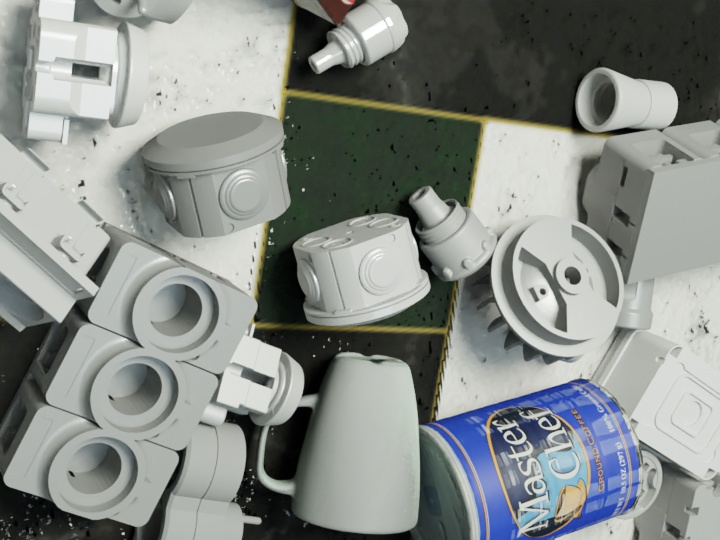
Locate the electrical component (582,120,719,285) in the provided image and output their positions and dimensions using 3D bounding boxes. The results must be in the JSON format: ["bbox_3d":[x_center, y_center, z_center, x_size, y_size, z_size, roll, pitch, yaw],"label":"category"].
[{"bbox_3d":[0.241,-0.056,0.775,0.150,0.061,0.089,-12,126,-24],"label":"electrical component"}]

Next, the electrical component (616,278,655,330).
[{"bbox_3d":[0.198,0.018,0.796,0.040,0.040,0.046,5,95,-28],"label":"electrical component"}]

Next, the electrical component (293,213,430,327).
[{"bbox_3d":[0.000,0.000,0.667,0.080,0.080,0.051,-21,106,-21],"label":"electrical component"}]

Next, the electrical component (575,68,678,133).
[{"bbox_3d":[0.190,-0.117,0.755,0.065,0.044,0.044,-1,104,-32],"label":"electrical component"}]

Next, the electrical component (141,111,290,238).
[{"bbox_3d":[-0.080,-0.056,0.611,0.080,0.080,0.051,-20,117,-21],"label":"electrical component"}]

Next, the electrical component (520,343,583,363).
[{"bbox_3d":[0.136,0.042,0.771,0.046,0.040,0.040,16,96,-23],"label":"electrical component"}]

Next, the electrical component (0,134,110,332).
[{"bbox_3d":[-0.196,-0.032,0.562,0.121,0.079,0.063,48,51,-29],"label":"electrical component"}]

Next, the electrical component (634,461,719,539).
[{"bbox_3d":[0.261,0.203,0.867,0.050,0.056,0.089,3,102,-28],"label":"electrical component"}]

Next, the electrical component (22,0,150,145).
[{"bbox_3d":[-0.147,-0.106,0.575,0.057,0.058,0.078,4,101,-25],"label":"electrical component"}]

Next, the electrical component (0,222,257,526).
[{"bbox_3d":[-0.136,0.062,0.623,0.089,0.062,0.150,27,90,-30],"label":"electrical component"}]

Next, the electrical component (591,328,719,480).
[{"bbox_3d":[0.236,0.101,0.826,0.113,0.057,0.078,32,88,-30],"label":"electrical component"}]

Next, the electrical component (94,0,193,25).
[{"bbox_3d":[-0.123,-0.158,0.563,0.077,0.079,0.043,26,121,-30],"label":"electrical component"}]

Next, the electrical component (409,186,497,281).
[{"bbox_3d":[0.057,-0.027,0.709,0.048,0.048,0.062,-44,112,-11],"label":"electrical component"}]

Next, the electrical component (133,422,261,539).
[{"bbox_3d":[-0.097,0.162,0.675,0.074,0.052,0.138,15,96,-29],"label":"electrical component"}]

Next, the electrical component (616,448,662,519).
[{"bbox_3d":[0.195,0.156,0.826,0.055,0.047,0.055,-7,107,-25],"label":"electrical component"}]

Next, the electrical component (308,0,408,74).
[{"bbox_3d":[-0.003,-0.139,0.653,0.061,0.035,0.035,-33,116,-13],"label":"electrical component"}]

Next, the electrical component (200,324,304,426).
[{"bbox_3d":[-0.069,0.068,0.666,0.055,0.048,0.066,24,69,-32],"label":"electrical component"}]
